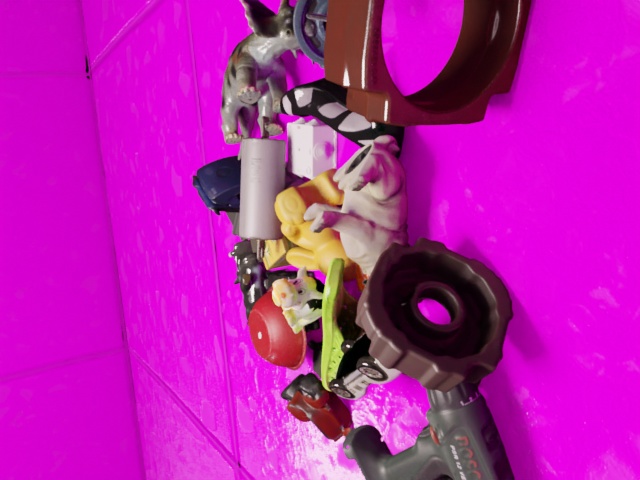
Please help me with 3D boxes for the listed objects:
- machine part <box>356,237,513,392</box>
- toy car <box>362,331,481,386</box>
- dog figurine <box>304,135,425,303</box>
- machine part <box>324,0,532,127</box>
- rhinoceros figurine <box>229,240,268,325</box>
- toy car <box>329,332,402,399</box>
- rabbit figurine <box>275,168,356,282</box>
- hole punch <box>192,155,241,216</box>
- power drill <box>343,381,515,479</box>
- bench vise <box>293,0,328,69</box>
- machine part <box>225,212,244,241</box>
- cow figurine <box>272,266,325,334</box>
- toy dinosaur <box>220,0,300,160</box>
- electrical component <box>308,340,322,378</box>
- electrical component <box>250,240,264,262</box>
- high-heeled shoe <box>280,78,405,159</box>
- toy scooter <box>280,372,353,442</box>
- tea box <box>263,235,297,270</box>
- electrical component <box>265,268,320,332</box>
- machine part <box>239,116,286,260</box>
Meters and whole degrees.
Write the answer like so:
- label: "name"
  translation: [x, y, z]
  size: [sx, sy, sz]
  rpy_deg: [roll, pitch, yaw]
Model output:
- label: "machine part"
  translation: [0.127, 0.082, 0.608]
  size: [0.179, 0.179, 0.056]
  rpy_deg: [61, 151, 28]
- label: "toy car"
  translation: [0.134, 0.160, 0.738]
  size: [0.202, 0.053, 0.089]
  rpy_deg: [4, 112, 54]
- label: "dog figurine"
  translation: [0.097, -0.020, 0.711]
  size: [0.172, 0.190, 0.121]
  rpy_deg: [-49, 15, 16]
- label: "machine part"
  translation: [0.108, -0.219, 0.535]
  size: [0.087, 0.201, 0.201]
  rpy_deg: [39, 130, 51]
- label: "rhinoceros figurine"
  translation: [-0.142, 0.093, 1.159]
  size: [0.112, 0.073, 0.190]
  rpy_deg: [158, 99, -69]
- label: "toy car"
  translation: [0.063, 0.156, 0.699]
  size: [0.201, 0.056, 0.073]
  rpy_deg: [121, 170, -59]
- label: "rabbit figurine"
  translation: [-0.002, -0.003, 0.864]
  size: [0.173, 0.122, 0.162]
  rpy_deg: [55, 148, 5]
- label: "hole punch"
  translation: [-0.200, -0.122, 1.153]
  size: [0.142, 0.116, 0.092]
  rpy_deg: [55, 132, 35]
- label: "power drill"
  translation: [0.128, 0.244, 0.673]
  size: [0.207, 0.086, 0.232]
  rpy_deg: [-35, 77, 33]
- label: "bench vise"
  translation: [0.021, -0.324, 0.706]
  size: [0.241, 0.129, 0.223]
  rpy_deg: [-115, 22, -57]
- label: "machine part"
  translation: [-0.195, -0.059, 1.228]
  size: [0.139, 0.039, 0.084]
  rpy_deg: [50, 143, 37]
- label: "cow figurine"
  translation: [-0.022, 0.091, 0.860]
  size: [0.068, 0.098, 0.167]
  rpy_deg: [60, 174, 18]
- label: "toy dinosaur"
  translation: [-0.120, -0.296, 0.977]
  size: [0.405, 0.131, 0.192]
  rpy_deg: [155, 116, -62]
- label: "electrical component"
  translation: [0.005, 0.225, 0.994]
  size: [0.094, 0.021, 0.063]
  rpy_deg: [32, 125, 52]
- label: "electrical component"
  translation: [-0.113, -0.007, 1.108]
  size: [0.078, 0.045, 0.102]
  rpy_deg: [-21, 82, 29]
- label: "high-heeled shoe"
  translation: [0.028, -0.173, 0.799]
  size: [0.249, 0.086, 0.145]
  rpy_deg: [-4, 108, 58]
- label: "toy scooter"
  translation: [0.000, 0.306, 0.974]
  size: [0.135, 0.075, 0.184]
  rpy_deg: [46, 157, 3]
- label: "tea box"
  translation: [-0.081, -0.040, 1.019]
  size: [0.098, 0.068, 0.169]
  rpy_deg: [-44, 60, 54]
- label: "electrical component"
  translation: [-0.048, 0.114, 1.018]
  size: [0.134, 0.058, 0.114]
  rpy_deg: [0, 100, 59]
- label: "machine part"
  translation: [-0.098, -0.087, 0.916]
  size: [0.079, 0.079, 0.243]
  rpy_deg: [15, 104, 56]
